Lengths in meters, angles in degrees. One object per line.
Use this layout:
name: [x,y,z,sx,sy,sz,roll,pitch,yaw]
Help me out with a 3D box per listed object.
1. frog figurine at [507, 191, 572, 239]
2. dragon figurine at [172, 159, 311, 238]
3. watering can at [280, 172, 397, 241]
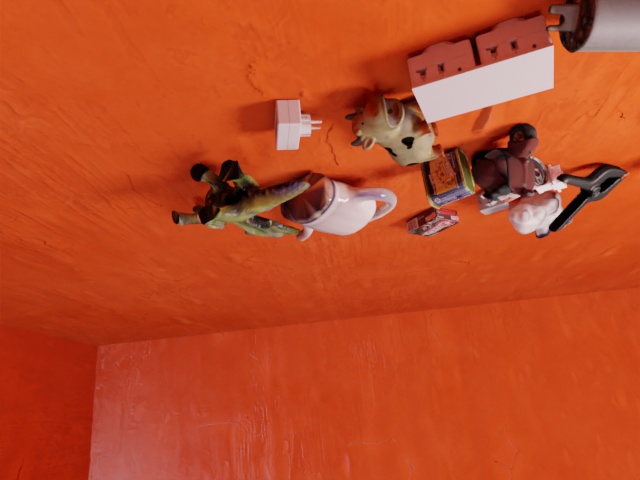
frog figurine: [0.512,-0.070,1.254,0.159,0.123,0.137,11,-8,-26]
dragon figurine: [-0.131,-0.060,1.034,0.410,0.123,0.240,3,-13,35]
watering can: [0.004,-0.058,1.160,0.223,0.106,0.344,15,-25,-43]
